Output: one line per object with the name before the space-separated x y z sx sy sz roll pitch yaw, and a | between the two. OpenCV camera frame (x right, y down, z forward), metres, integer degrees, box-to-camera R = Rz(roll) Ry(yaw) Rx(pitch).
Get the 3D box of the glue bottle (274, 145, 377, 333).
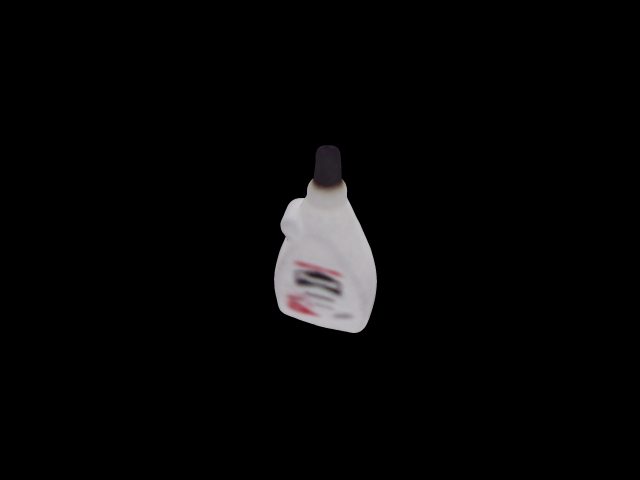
glue bottle | 0.004 0.001 0.400 0.078 0.173 0.037 11 51 9
